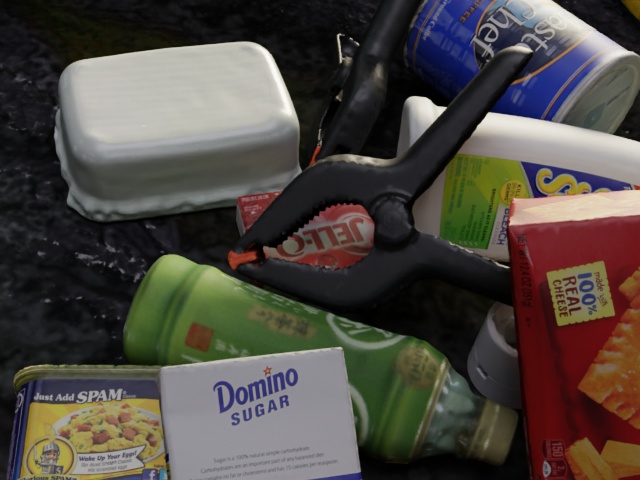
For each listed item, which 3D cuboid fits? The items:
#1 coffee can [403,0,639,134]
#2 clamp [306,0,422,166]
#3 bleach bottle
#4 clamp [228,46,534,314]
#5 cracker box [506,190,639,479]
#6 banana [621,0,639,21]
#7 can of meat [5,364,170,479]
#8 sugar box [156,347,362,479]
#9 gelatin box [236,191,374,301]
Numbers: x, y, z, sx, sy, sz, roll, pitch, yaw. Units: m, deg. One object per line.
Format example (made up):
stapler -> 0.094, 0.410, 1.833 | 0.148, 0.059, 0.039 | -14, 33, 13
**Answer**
coffee can -> 0.145, -0.125, 0.770 | 0.102, 0.103, 0.140 | -32, 59, -29
clamp -> 0.031, -0.117, 0.749 | 0.039, 0.120, 0.171 | 21, 52, -13
bleach bottle -> 0.175, -0.032, 0.693 | 0.250, 0.103, 0.068 | 4, 28, -2
clamp -> 0.048, -0.021, 0.627 | 0.210, 0.036, 0.164 | -7, 84, 10
cracker box -> 0.209, 0.055, 0.541 | 0.214, 0.164, 0.072 | -4, 14, 14
banana -> 0.307, -0.178, 0.881 | 0.198, 0.037, 0.069 | 40, 38, 23
can of meat -> -0.114, 0.116, 0.565 | 0.102, 0.057, 0.084 | 1, 51, -6
sugar box -> -0.024, 0.145, 0.512 | 0.093, 0.048, 0.176 | -5, 75, -12
gelatin box -> -0.004, 0.001, 0.693 | 0.089, 0.030, 0.073 | -8, 52, -12
